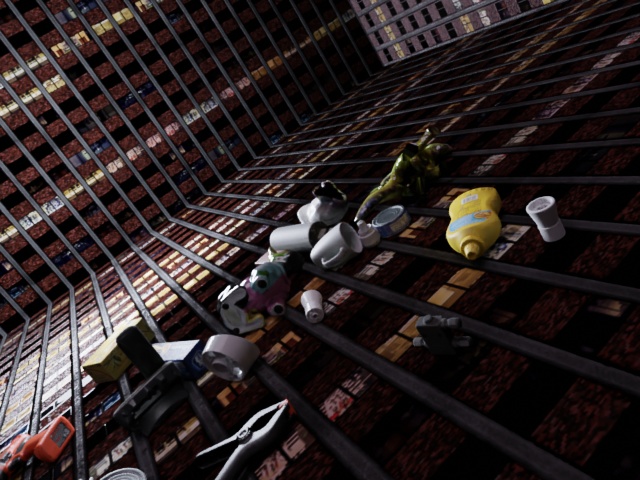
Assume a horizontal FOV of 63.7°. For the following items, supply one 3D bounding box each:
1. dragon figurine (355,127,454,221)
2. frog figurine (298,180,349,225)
[{"bbox_3d":[0.202,-0.151,1.315,0.414,0.122,0.240,-36,-1,-19],"label":"dragon figurine"},{"bbox_3d":[0.004,-0.072,1.435,0.140,0.122,0.156,-81,15,-55],"label":"frog figurine"}]
